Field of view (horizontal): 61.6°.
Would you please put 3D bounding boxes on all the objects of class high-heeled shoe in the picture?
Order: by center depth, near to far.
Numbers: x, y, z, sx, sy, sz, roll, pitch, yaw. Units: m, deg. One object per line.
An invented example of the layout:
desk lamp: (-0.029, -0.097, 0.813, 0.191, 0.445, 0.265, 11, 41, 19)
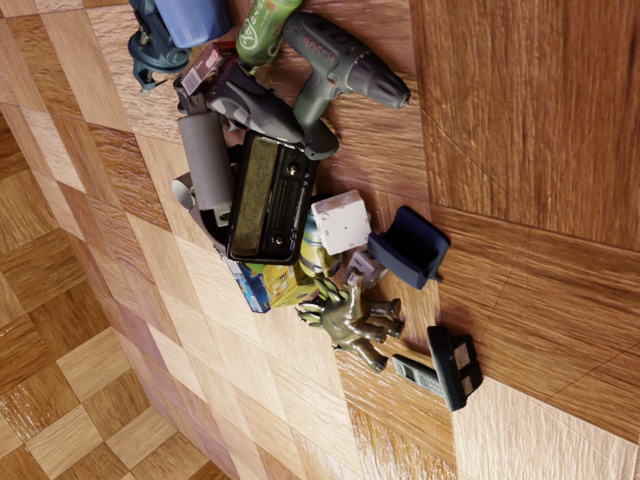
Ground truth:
high-heeled shoe: (-0.105, -0.220, 0.907, 0.145, 0.086, 0.249, 34, -175, -18)

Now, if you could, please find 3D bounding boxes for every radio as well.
radio: (-0.086, -0.071, 0.952, 0.073, 0.131, 0.229, -134, 55, -69)

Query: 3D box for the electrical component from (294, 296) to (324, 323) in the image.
electrical component: (-0.014, 0.167, 1.243, 0.078, 0.045, 0.102, 54, 147, 4)

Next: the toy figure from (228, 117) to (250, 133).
toy figure: (-0.126, -0.226, 1.022, 0.154, 0.058, 0.064, 51, 126, 11)

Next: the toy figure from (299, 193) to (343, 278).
toy figure: (-0.001, -0.005, 1.041, 0.089, 0.082, 0.179, 24, 138, 33)

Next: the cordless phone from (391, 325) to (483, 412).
cordless phone: (0.195, 0.219, 0.995, 0.184, 0.089, 0.146, 11, 128, 53)

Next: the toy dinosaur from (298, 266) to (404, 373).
toy dinosaur: (0.060, 0.164, 1.062, 0.199, 0.105, 0.470, 28, 154, 20)

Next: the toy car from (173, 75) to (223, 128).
toy car: (-0.256, -0.272, 1.129, 0.202, 0.056, 0.073, 54, 157, 31)

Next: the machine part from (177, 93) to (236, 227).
machine part: (-0.204, -0.144, 0.981, 0.079, 0.079, 0.243, 2, 107, 51)

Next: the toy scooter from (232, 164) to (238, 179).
toy scooter: (-0.202, -0.143, 1.180, 0.184, 0.075, 0.135, 13, 127, 40)

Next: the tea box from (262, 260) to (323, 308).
tea box: (-0.062, 0.079, 1.178, 0.169, 0.068, 0.098, -41, 59, 58)

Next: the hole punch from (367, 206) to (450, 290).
hole punch: (0.137, 0.025, 0.889, 0.142, 0.092, 0.115, 37, 147, 20)

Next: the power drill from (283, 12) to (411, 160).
power drill: (0.019, -0.219, 0.828, 0.232, 0.086, 0.207, 47, 150, 15)

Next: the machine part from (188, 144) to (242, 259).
machine part: (-0.146, -0.072, 1.068, 0.201, 0.087, 0.201, -40, 89, 20)

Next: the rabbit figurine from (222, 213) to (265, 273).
rabbit figurine: (-0.172, 0.013, 1.249, 0.159, 0.121, 0.170, 29, 154, 39)

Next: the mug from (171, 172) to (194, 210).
mug: (-0.273, -0.124, 1.258, 0.110, 0.107, 0.080, 31, 142, 25)

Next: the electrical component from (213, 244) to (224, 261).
electrical component: (-0.245, 0.002, 1.373, 0.021, 0.063, 0.093, 15, 129, 45)

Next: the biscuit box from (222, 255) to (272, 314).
biscuit box: (-0.178, 0.089, 1.367, 0.059, 0.063, 0.202, -5, 116, 53)

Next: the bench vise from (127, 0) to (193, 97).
bench vise: (-0.350, -0.403, 1.096, 0.224, 0.129, 0.240, 47, 139, 10)
